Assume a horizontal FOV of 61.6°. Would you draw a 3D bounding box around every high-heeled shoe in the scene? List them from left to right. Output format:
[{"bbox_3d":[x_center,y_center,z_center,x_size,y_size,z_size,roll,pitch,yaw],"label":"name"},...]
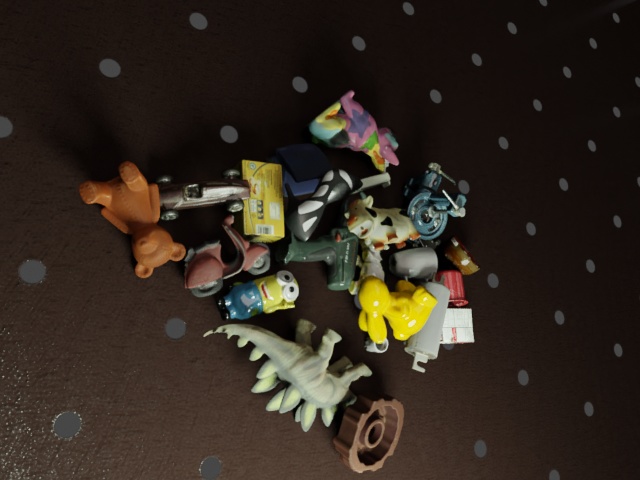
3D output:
[{"bbox_3d":[0.025,-0.075,1.191,0.249,0.086,0.145,-10,65,-34],"label":"high-heeled shoe"}]

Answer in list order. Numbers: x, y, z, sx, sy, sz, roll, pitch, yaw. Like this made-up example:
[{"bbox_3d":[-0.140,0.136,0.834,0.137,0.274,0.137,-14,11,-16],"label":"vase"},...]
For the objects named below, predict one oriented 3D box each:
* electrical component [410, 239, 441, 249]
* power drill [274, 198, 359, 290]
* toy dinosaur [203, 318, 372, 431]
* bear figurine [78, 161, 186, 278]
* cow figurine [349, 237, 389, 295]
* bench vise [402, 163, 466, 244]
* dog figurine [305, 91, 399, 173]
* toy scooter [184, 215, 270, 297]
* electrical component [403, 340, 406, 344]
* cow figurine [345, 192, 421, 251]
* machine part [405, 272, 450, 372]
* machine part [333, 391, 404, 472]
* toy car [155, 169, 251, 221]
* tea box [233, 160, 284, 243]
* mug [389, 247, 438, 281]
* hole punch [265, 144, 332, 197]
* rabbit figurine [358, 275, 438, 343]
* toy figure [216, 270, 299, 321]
[{"bbox_3d":[0.278,0.008,1.417,0.094,0.021,0.063,-32,95,-32],"label":"electrical component"},{"bbox_3d":[-0.003,-0.004,1.238,0.207,0.086,0.232,12,69,-34],"label":"power drill"},{"bbox_3d":[-0.036,0.267,1.102,0.470,0.105,0.198,45,63,-27],"label":"toy dinosaur"},{"bbox_3d":[-0.350,-0.032,1.022,0.120,0.132,0.196,-24,85,-1],"label":"bear figurine"},{"bbox_3d":[0.129,0.058,1.295,0.098,0.068,0.167,17,73,-30],"label":"cow figurine"},{"bbox_3d":[0.287,-0.092,1.333,0.128,0.241,0.223,37,79,-20],"label":"bench vise"},{"bbox_3d":[0.092,-0.245,1.321,0.219,0.108,0.191,49,63,-7],"label":"dog figurine"},{"bbox_3d":[-0.201,0.027,1.089,0.184,0.075,0.135,-22,105,-14],"label":"toy scooter"},{"bbox_3d":[0.246,0.204,1.335,0.119,0.048,0.074,-29,93,-30],"label":"electrical component"},{"bbox_3d":[0.137,-0.043,1.247,0.195,0.085,0.127,-3,62,-46],"label":"cow figurine"},{"bbox_3d":[0.254,0.189,1.271,0.079,0.079,0.243,27,68,-21],"label":"machine part"},{"bbox_3d":[0.108,0.412,1.164,0.179,0.056,0.179,-13,110,-40],"label":"machine part"},{"bbox_3d":[-0.245,-0.096,1.105,0.202,0.053,0.089,-7,74,-8],"label":"toy car"},{"bbox_3d":[-0.137,-0.083,1.182,0.098,0.068,0.169,6,74,-28],"label":"tea box"},{"bbox_3d":[0.229,0.071,1.347,0.107,0.081,0.109,3,83,-17],"label":"mug"},{"bbox_3d":[-0.041,-0.171,1.249,0.142,0.092,0.115,-16,82,-28],"label":"hole punch"},{"bbox_3d":[0.150,0.146,1.219,0.173,0.122,0.162,32,94,-29],"label":"rabbit figurine"},{"bbox_3d":[-0.130,0.116,1.131,0.180,0.089,0.082,-19,102,-23],"label":"toy figure"}]
